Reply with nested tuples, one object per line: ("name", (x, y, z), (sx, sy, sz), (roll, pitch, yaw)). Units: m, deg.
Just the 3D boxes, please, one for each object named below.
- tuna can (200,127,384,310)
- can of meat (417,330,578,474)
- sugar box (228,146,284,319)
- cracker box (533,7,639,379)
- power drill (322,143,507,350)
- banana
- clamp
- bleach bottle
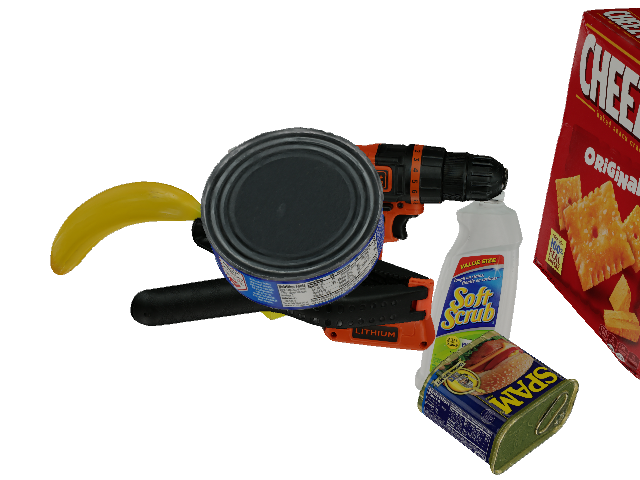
("tuna can", (-0.012, -0.010, 0.509), (0.086, 0.086, 0.034), (0, -32, 7))
("can of meat", (0.141, 0.126, 0.854), (0.101, 0.057, 0.084), (-25, 45, -36))
("sugar box", (-0.063, -0.011, 1.178), (0.048, 0.176, 0.093), (-17, 28, -27))
("cracker box", (0.228, -0.034, 0.748), (0.072, 0.214, 0.164), (-7, 33, -16))
("power drill", (0.071, 0.003, 0.968), (0.184, 0.188, 0.057), (5, 19, 12))
("banana", (-0.187, -0.015, 0.985), (0.198, 0.069, 0.037), (-13, 17, 28))
("clamp", (-0.022, 0.026, 0.796), (0.210, 0.036, 0.164), (4, 24, 1))
("bleach bottle", (0.173, 0.056, 1.226), (0.103, 0.251, 0.068), (9, 15, 16))
